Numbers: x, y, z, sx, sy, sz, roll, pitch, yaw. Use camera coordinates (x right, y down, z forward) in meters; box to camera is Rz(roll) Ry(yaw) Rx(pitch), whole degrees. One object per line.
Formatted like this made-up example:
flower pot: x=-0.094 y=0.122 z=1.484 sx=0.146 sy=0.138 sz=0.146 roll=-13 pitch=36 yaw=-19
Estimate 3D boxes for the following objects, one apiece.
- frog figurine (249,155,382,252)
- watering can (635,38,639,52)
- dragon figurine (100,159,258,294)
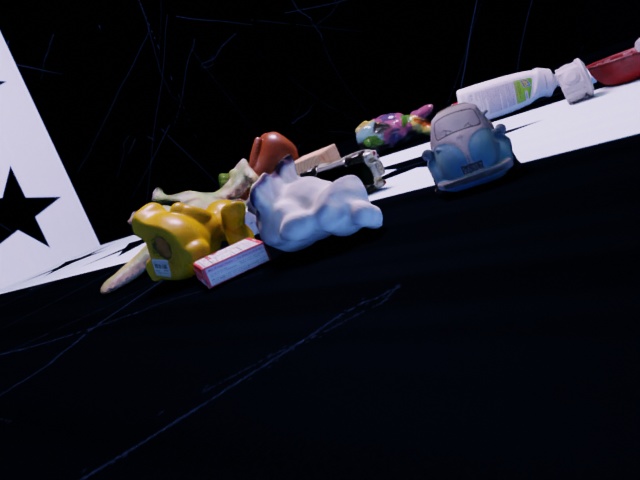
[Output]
frog figurine: x=0.002 y=-0.033 z=0.648 sx=0.160 sy=0.121 sz=0.138 roll=21 pitch=16 yaw=17
watering can: x=0.594 y=-0.296 z=0.696 sx=0.227 sy=0.103 sz=0.346 roll=-31 pitch=16 yaw=-37
dragon figurine: x=-0.235 y=-0.038 z=1.026 sx=0.242 sy=0.120 sz=0.420 roll=-8 pitch=36 yaw=21
